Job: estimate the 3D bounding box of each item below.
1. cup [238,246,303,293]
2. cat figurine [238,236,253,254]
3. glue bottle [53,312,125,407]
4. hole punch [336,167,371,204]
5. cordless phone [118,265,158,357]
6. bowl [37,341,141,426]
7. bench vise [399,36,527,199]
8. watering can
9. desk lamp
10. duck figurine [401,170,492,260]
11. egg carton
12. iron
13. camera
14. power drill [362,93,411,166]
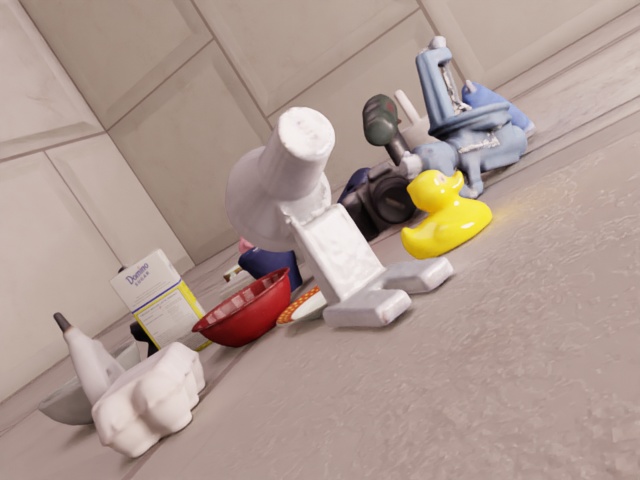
[{"bbox_3d":[-0.081,0.050,0.945,0.117,0.095,0.092,-26,10,42],"label":"cup"},{"bbox_3d":[-0.143,0.017,1.362,0.067,0.118,0.128,-27,9,34],"label":"cat figurine"},{"bbox_3d":[-0.301,0.168,0.765,0.037,0.173,0.078,-32,7,3],"label":"glue bottle"},{"bbox_3d":[0.086,-0.107,1.328,0.101,0.091,0.108,-35,7,-20],"label":"hole punch"},{"bbox_3d":[-0.325,0.130,1.089,0.094,0.185,0.147,-38,9,-39],"label":"cordless phone"},{"bbox_3d":[-0.340,0.234,0.888,0.167,0.075,0.167,-32,7,5],"label":"bowl"},{"bbox_3d":[0.186,-0.173,0.807,0.121,0.220,0.208,-25,10,46],"label":"bench vise"},{"bbox_3d":[0.221,-0.237,1.213,0.173,0.194,0.101,-33,7,-7],"label":"watering can"},{"bbox_3d":[0.002,-0.023,0.596,0.118,0.213,0.202,-36,8,-25],"label":"desk lamp"},{"bbox_3d":[0.130,-0.035,0.645,0.104,0.086,0.077,-32,7,-2],"label":"duck figurine"},{"bbox_3d":[-0.187,0.175,0.642,0.107,0.069,0.150,-32,7,-1],"label":"egg carton"},{"bbox_3d":[0.296,-0.228,1.041,0.118,0.141,0.258,-30,7,17],"label":"iron"},{"bbox_3d":[0.102,-0.068,0.937,0.143,0.101,0.137,-31,7,10],"label":"camera"},{"bbox_3d":[0.146,-0.181,1.091,0.075,0.208,0.230,-30,7,18],"label":"power drill"}]
